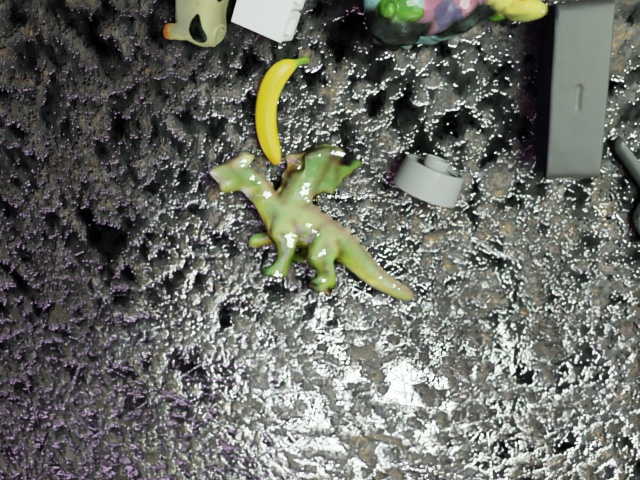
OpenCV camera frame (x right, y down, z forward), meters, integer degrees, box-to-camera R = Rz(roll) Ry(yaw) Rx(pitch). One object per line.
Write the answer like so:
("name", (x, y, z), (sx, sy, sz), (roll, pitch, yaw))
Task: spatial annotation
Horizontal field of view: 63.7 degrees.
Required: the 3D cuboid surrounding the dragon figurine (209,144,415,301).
("dragon figurine", (0.003, -0.046, 0.910), (0.410, 0.239, 0.124), (15, 18, -4))
